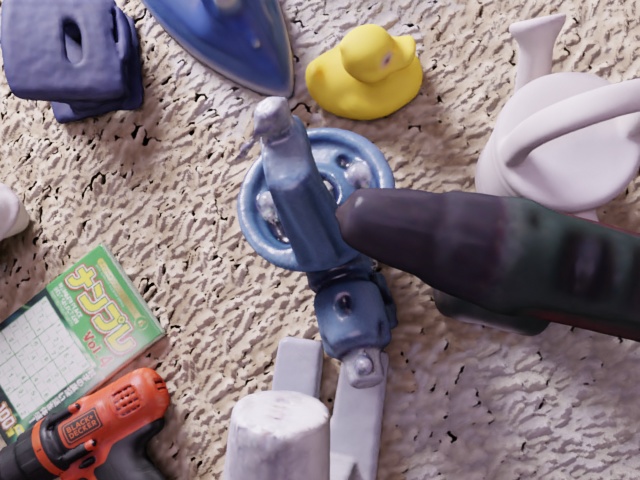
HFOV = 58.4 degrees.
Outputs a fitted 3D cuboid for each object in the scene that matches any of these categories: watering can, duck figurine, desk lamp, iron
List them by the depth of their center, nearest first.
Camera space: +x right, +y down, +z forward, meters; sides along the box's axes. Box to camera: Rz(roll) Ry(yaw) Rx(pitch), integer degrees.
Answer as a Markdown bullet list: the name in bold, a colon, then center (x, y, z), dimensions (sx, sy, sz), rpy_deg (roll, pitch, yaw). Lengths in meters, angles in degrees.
- **desk lamp**: center (-0.019, 0.174, 0.389), dimensions (0.117, 0.213, 0.203), rpy_deg (6, 83, 9)
- **watering can**: center (0.168, -0.073, 0.408), dimensions (0.101, 0.194, 0.173), rpy_deg (-33, 79, 2)
- **duck figurine**: center (0.036, -0.151, 0.492), dimensions (0.104, 0.086, 0.077), rpy_deg (-5, 81, 7)
- **iron**: center (-0.111, -0.245, 0.497), dimensions (0.118, 0.141, 0.258), rpy_deg (-38, 79, 1)

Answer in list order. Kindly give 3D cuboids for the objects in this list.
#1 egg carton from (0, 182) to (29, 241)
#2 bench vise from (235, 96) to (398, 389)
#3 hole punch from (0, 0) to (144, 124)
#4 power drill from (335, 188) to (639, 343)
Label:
- **egg carton**: center (-0.350, -0.002, 0.532), dimensions (0.107, 0.069, 0.150), rpy_deg (36, 88, 11)
- **bench vise**: center (0.014, -0.005, 0.406), dimensions (0.121, 0.220, 0.207), rpy_deg (-34, 79, 2)
- **hole punch**: center (-0.225, -0.175, 0.529), dimensions (0.101, 0.091, 0.109), rpy_deg (-10, 81, 6)
- **power drill**: center (0.131, 0.023, 0.392), dimensions (0.229, 0.208, 0.076), rpy_deg (11, 84, 9)
